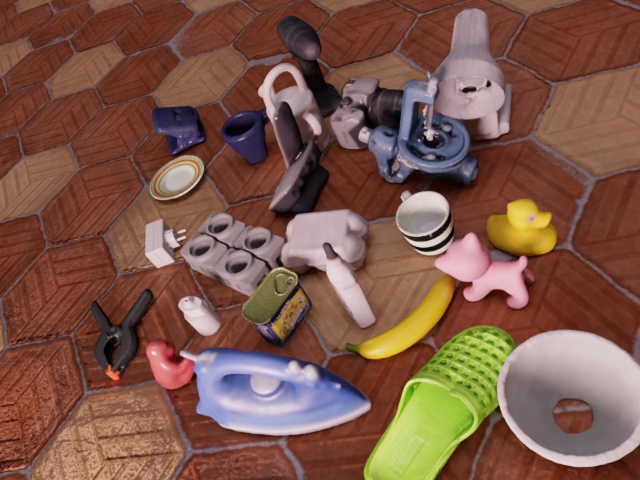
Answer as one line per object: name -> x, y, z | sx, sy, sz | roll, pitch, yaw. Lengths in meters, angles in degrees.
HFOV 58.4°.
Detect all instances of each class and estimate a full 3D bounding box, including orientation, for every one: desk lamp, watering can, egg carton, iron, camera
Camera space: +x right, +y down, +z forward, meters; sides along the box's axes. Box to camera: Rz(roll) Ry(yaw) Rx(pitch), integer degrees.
desk lamp -> 0.267, -0.272, 0.995 | 0.117, 0.214, 0.203 | -1, 53, 23
watering can -> -0.061, -0.264, 1.142 | 0.172, 0.195, 0.101 | 14, 59, 32
egg carton -> 0.009, 0.003, 0.977 | 0.150, 0.070, 0.107 | -6, 51, 19
iron -> -0.067, 0.194, 0.802 | 0.257, 0.142, 0.118 | -2, 52, 22
camera -> 0.107, -0.261, 1.131 | 0.136, 0.101, 0.143 | 11, 58, 30

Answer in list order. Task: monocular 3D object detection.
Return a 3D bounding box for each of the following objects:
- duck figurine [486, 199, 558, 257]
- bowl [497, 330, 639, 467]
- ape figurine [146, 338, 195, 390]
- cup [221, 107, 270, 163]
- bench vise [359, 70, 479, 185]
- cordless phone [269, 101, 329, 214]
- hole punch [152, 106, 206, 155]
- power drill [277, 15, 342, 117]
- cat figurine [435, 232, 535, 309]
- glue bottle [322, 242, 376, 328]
duck figurine -> 0.302, -0.028, 0.864 | 0.104, 0.086, 0.077 | 11, 58, 30
bowl -> 0.302, 0.197, 0.687 | 0.167, 0.075, 0.167 | -12, 49, 14
ape figurine -> -0.242, 0.190, 0.915 | 0.077, 0.092, 0.076 | 26, 66, 37
cup -> -0.138, -0.218, 1.205 | 0.118, 0.095, 0.091 | -37, 48, -8
bench vise -> 0.151, -0.177, 0.961 | 0.207, 0.220, 0.121 | -3, 52, 21
cordless phone -> -0.064, -0.149, 1.055 | 0.094, 0.185, 0.147 | 2, 54, 25
hole punch -> -0.330, -0.272, 1.336 | 0.101, 0.091, 0.108 | -26, 47, 1
power drill -> -0.019, -0.367, 1.200 | 0.075, 0.209, 0.229 | -28, 47, -1
cat figurine -> 0.235, 0.036, 0.819 | 0.127, 0.118, 0.067 | 4, 55, 26
glue bottle -> 0.036, 0.059, 0.847 | 0.037, 0.174, 0.078 | -32, 47, -4
